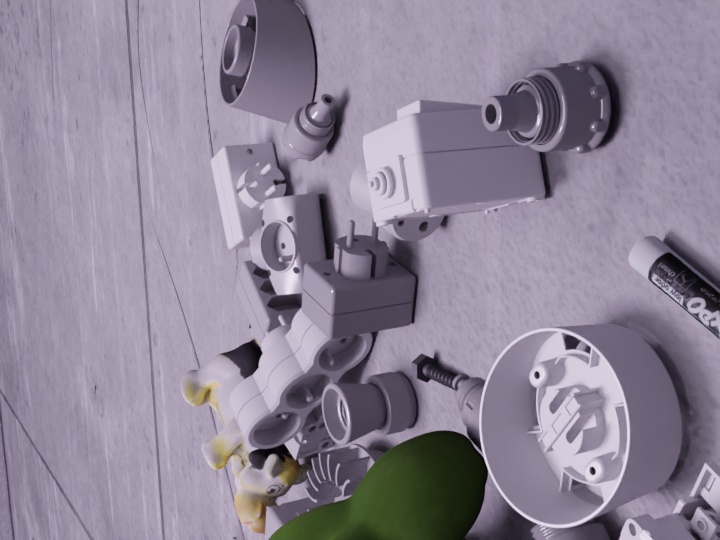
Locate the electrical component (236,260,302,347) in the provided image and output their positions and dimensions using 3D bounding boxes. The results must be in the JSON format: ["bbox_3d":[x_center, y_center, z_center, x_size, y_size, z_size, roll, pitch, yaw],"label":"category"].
[{"bbox_3d":[-0.075,0.037,0.922,0.065,0.047,0.076,63,150,32],"label":"electrical component"}]

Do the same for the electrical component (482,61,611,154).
[{"bbox_3d":[0.092,-0.081,0.545,0.048,0.062,0.048,27,121,58],"label":"electrical component"}]

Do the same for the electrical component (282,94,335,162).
[{"bbox_3d":[-0.035,-0.111,0.817,0.061,0.035,0.035,-51,52,52],"label":"electrical component"}]

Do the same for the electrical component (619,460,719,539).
[{"bbox_3d":[0.150,0.133,0.491,0.042,0.064,0.081,50,139,44],"label":"electrical component"}]

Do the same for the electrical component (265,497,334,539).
[{"bbox_3d":[-0.041,0.245,0.899,0.061,0.062,0.096,41,132,53],"label":"electrical component"}]

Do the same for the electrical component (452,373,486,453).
[{"bbox_3d":[0.080,0.087,0.640,0.078,0.040,0.040,46,136,49],"label":"electrical component"}]

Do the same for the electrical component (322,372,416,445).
[{"bbox_3d":[0.007,0.098,0.771,0.045,0.055,0.045,27,121,58],"label":"electrical component"}]

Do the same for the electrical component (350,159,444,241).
[{"bbox_3d":[0.025,-0.048,0.705,0.055,0.045,0.045,43,134,51],"label":"electrical component"}]

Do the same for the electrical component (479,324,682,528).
[{"bbox_3d":[0.112,0.076,0.549,0.099,0.064,0.099,28,122,58],"label":"electrical component"}]

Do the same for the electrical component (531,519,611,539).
[{"bbox_3d":[0.114,0.148,0.588,0.062,0.043,0.043,68,150,27],"label":"electrical component"}]

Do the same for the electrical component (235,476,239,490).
[{"bbox_3d":[-0.097,0.199,1.016,0.043,0.043,0.062,58,146,39],"label":"electrical component"}]

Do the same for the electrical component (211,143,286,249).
[{"bbox_3d":[-0.087,-0.068,0.915,0.076,0.047,0.083,-29,72,61],"label":"electrical component"}]

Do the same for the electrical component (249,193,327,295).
[{"bbox_3d":[-0.063,-0.019,0.872,0.079,0.044,0.077,-5,93,44],"label":"electrical component"}]

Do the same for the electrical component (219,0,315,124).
[{"bbox_3d":[-0.075,-0.171,0.871,0.099,0.064,0.099,-28,59,60],"label":"electrical component"}]

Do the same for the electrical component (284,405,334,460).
[{"bbox_3d":[-0.048,0.119,0.896,0.055,0.048,0.066,51,140,34],"label":"electrical component"}]

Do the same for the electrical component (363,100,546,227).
[{"bbox_3d":[0.046,-0.061,0.603,0.062,0.096,0.061,-12,87,63],"label":"electrical component"}]

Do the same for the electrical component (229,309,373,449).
[{"bbox_3d":[-0.054,0.068,0.842,0.138,0.052,0.073,-50,49,22],"label":"electrical component"}]

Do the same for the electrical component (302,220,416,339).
[{"bbox_3d":[0.000,0.000,0.744,0.047,0.066,0.076,40,132,53],"label":"electrical component"}]
